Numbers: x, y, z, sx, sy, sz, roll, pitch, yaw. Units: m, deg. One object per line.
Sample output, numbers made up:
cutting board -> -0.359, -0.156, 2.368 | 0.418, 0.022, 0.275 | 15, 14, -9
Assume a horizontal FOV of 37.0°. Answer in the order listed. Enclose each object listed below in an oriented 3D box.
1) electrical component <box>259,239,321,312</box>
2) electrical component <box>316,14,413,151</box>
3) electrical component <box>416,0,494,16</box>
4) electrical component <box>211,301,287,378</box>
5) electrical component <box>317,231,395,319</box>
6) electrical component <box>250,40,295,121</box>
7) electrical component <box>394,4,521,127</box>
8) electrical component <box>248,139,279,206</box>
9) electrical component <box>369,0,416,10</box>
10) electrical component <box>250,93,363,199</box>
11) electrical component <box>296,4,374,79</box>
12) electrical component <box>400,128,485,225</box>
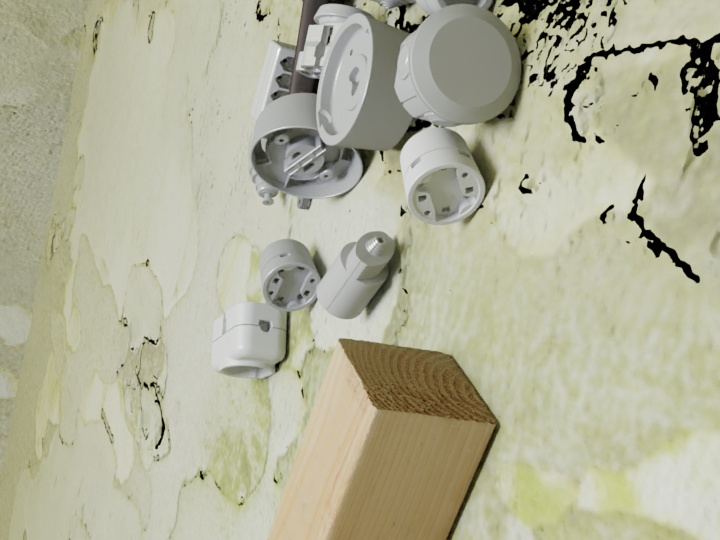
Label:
electrical component -> -0.067, 0.003, 1.011 | 0.047, 0.055, 0.055 | -110, 37, -54
electrical component -> 0.013, -0.149, 0.879 | 0.108, 0.060, 0.108 | -170, 90, -66
electrical component -> 0.074, -0.254, 0.793 | 0.074, 0.052, 0.138 | -139, 61, -63
electrical component -> -0.112, 0.074, 1.083 | 0.095, 0.054, 0.059 | 146, 129, -59
electrical component -> 0.000, 0.000, 0.873 | 0.081, 0.043, 0.043 | 125, 145, -44
electrical component -> -0.084, -0.196, 1.128 | 0.075, 0.047, 0.083 | 49, 126, 59
electrical component -> 0.065, -0.137, 0.738 | 0.051, 0.080, 0.080 | 176, 103, -71
electrical component -> -0.097, -0.105, 1.133 | 0.040, 0.040, 0.078 | 135, 138, -53
electrical component -> 0.029, -0.270, 0.903 | 0.100, 0.048, 0.099 | -155, 76, -65
electrical component -> -0.049, -0.107, 0.960 | 0.064, 0.099, 0.099 | -95, 27, -42
electrical component -> -0.017, -0.202, 0.963 | 0.078, 0.058, 0.057 | 9, 86, 37
electrical component -> 0.057, -0.068, 0.762 | 0.047, 0.055, 0.055 | -102, 31, -46
